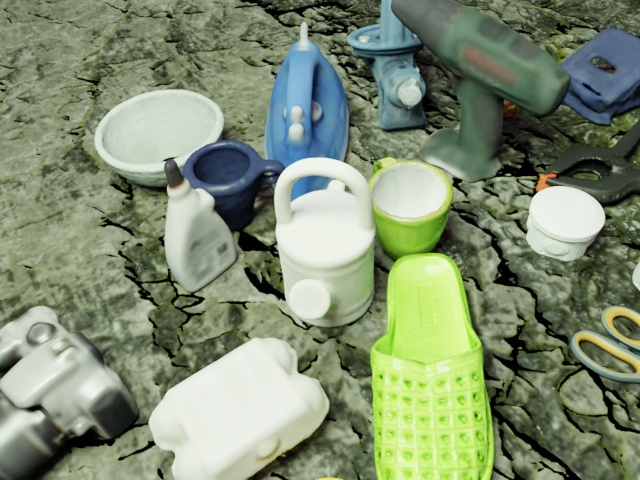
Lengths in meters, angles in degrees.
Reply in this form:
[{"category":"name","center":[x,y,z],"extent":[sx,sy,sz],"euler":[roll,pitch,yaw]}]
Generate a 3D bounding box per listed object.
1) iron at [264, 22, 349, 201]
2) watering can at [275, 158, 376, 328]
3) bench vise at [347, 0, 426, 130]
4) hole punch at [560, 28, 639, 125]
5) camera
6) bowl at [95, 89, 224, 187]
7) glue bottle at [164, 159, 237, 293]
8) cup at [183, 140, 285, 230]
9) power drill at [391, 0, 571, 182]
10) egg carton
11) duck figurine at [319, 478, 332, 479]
[{"category":"iron","center":[-0.022,-0.159,0.743],"extent":[0.118,0.141,0.258],"euler":[-1,50,3]},{"category":"watering can","center":[0.007,0.002,0.571],"extent":[0.101,0.194,0.172],"euler":[-11,50,-6]},{"category":"bench vise","center":[0.114,-0.278,0.784],"extent":[0.121,0.220,0.207],"euler":[-22,52,-14]},{"category":"hole punch","center":[0.405,-0.234,0.814],"extent":[0.101,0.091,0.108],"euler":[-24,53,-16]},{"category":"camera","center":[-0.267,0.146,0.527],"extent":[0.142,0.101,0.137],"euler":[31,58,26]},{"category":"bowl","center":[-0.207,-0.125,0.769],"extent":[0.167,0.075,0.167],"euler":[-2,50,2]},{"category":"glue bottle","center":[-0.137,-0.019,0.611],"extent":[0.078,0.173,0.037],"euler":[-38,57,-25]},{"category":"cup","center":[-0.098,-0.060,0.694],"extent":[0.117,0.095,0.091],"euler":[-4,50,0]},{"category":"power drill","center":[0.179,-0.182,0.706],"extent":[0.229,0.209,0.076],"euler":[30,58,25]},{"category":"egg carton","center":[-0.072,0.160,0.524],"extent":[0.150,0.069,0.107],"euler":[-30,55,-21]},{"category":"duck figurine","center":[0.007,0.221,0.456],"extent":[0.104,0.086,0.077],"euler":[-2,50,2]}]
